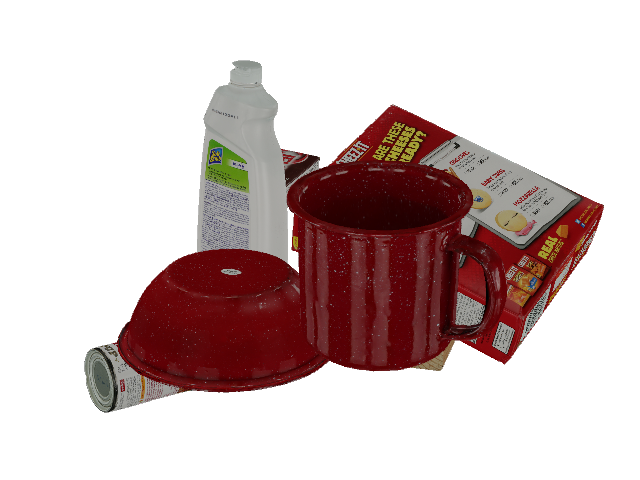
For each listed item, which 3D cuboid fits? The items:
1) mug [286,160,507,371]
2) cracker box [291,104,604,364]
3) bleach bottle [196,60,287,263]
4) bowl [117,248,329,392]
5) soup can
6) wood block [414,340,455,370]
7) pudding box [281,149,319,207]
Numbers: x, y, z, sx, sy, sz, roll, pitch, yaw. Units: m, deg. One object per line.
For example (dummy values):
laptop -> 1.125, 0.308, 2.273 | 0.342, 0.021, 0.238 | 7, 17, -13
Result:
mug -> 0.040, 0.016, 0.541 | 0.117, 0.081, 0.093 | 15, 30, 29
cracker box -> 0.107, -0.010, 0.910 | 0.214, 0.072, 0.164 | 28, 49, 20
bleach bottle -> -0.073, -0.053, 1.073 | 0.103, 0.251, 0.068 | 17, 26, 27
bowl -> -0.066, 0.047, 0.770 | 0.162, 0.055, 0.162 | 1, 21, -1
soup can -> -0.182, 0.132, 1.094 | 0.102, 0.068, 0.069 | -11, 6, -37
wood block -> 0.156, 0.103, 1.558 | 0.091, 0.090, 0.205 | 5, 20, 16
pudding box -> -0.064, -0.077, 1.323 | 0.090, 0.039, 0.113 | 13, 34, 23
